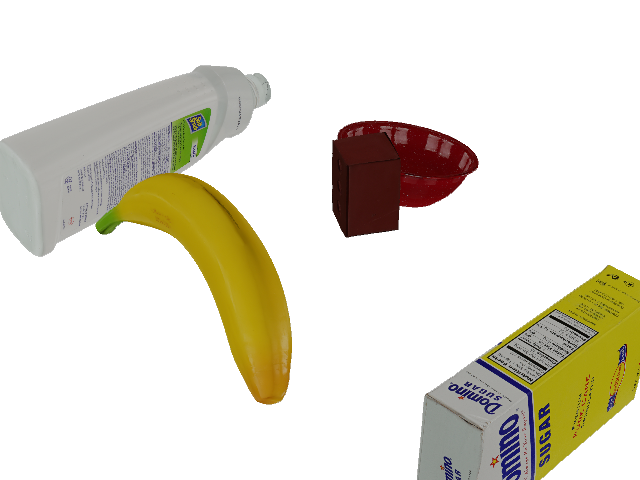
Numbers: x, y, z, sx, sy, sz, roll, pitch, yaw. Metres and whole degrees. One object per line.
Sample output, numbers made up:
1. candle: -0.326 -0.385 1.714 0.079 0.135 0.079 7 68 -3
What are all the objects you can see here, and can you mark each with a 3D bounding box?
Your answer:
1. bowl: 0.094 -0.082 1.209 0.162 0.055 0.162 9 26 -4
2. foam brick: 0.041 -0.051 0.971 0.051 0.078 0.053 -7 33 -10
3. banana: -0.063 0.011 0.607 0.037 0.070 0.198 7 24 -42
4. bleach bottle: -0.147 -0.082 0.903 0.250 0.103 0.068 -29 60 -33
5. sugar box: 0.130 0.093 0.628 0.048 0.093 0.175 29 44 34
